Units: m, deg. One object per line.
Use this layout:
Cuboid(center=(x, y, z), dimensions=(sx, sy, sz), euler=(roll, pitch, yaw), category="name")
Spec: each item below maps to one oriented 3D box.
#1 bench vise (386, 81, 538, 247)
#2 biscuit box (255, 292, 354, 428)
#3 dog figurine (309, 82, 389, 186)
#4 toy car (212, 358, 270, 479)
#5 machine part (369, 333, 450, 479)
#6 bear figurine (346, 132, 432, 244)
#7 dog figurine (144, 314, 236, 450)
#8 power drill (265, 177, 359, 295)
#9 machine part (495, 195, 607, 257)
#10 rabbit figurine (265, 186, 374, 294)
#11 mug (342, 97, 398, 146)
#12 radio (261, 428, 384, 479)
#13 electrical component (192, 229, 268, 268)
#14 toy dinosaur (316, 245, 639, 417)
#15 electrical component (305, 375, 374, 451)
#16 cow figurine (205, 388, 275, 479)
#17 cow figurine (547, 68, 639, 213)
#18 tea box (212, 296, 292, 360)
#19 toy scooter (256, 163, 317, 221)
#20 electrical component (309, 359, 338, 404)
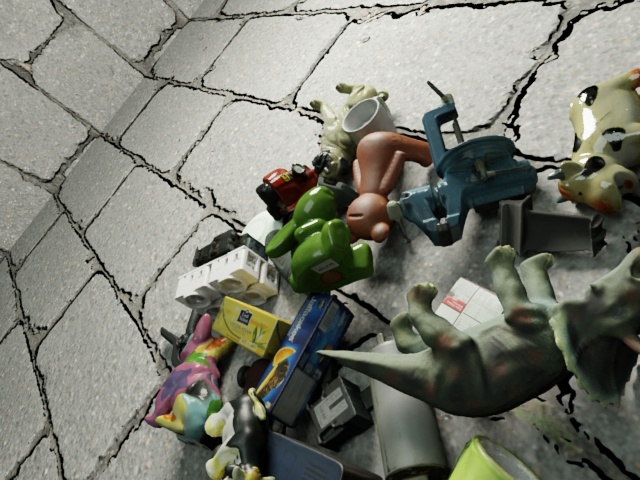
Cuboid(center=(0.200, -0.116, 0.824), dimensions=(0.224, 0.128, 0.240), euler=(-20, 64, 23), category="bench vise")
Cuboid(center=(-0.026, 0.180, 0.832), dimensions=(0.063, 0.059, 0.202), euler=(5, 58, 51), category="biscuit box")
Cuboid(center=(0.066, -0.206, 1.084), dimensions=(0.172, 0.121, 0.190), euler=(-26, 57, 34), category="dog figurine")
Cuboid(center=(-0.108, 0.287, 0.869), dimensions=(0.089, 0.053, 0.202), euler=(-10, 49, 27), category="toy car")
Cuboid(center=(0.109, 0.218, 0.689), dimensions=(0.079, 0.079, 0.243), euler=(-31, 41, 23), category="machine part")
Cuboid(center=(0.113, -0.081, 0.924), dimensions=(0.120, 0.132, 0.195), euler=(-10, 72, 51), category="bear figurine")
Cuboid(center=(-0.208, 0.244, 0.957), dimensions=(0.192, 0.108, 0.219), euler=(-16, 46, 50), category="dog figurine")
Cuboid(center=(-0.001, -0.006, 0.994), dimensions=(0.232, 0.086, 0.207), euler=(27, 88, 54), category="power drill")
Cuboid(center=(0.299, -0.014, 0.706), dimensions=(0.139, 0.039, 0.084), euler=(11, 100, 42), category="machine part")
Cuboid(center=(-0.002, -0.003, 0.872), dimensions=(0.159, 0.121, 0.170), euler=(-35, 47, 31), category="rabbit figurine")
Cuboid(center=(0.107, -0.210, 1.022), dimensions=(0.081, 0.107, 0.109), euler=(-7, 50, 39), category="mug")
Cuboid(center=(-0.029, 0.335, 0.698), dimensions=(0.230, 0.073, 0.131), euler=(-11, 52, 58), category="radio")
Cuboid(center=(-0.173, 0.038, 1.089), dimensions=(0.134, 0.114, 0.058), euler=(-24, 47, 32), category="electrical component")
Cuboid(center=(0.193, 0.129, 0.613), dimensions=(0.405, 0.131, 0.192), euler=(-32, 54, 22), category="toy dinosaur")
Cuboid(center=(0.042, 0.236, 0.766), dimensions=(0.119, 0.047, 0.075), euler=(-41, 39, 15), category="electrical component")
Cuboid(center=(-0.099, 0.284, 0.714), dimensions=(0.098, 0.068, 0.167), euler=(-47, 32, 18), category="cow figurine")
Cuboid(center=(0.369, -0.123, 0.706), dimensions=(0.127, 0.085, 0.195), euler=(-11, 55, 32), category="cow figurine")
Cuboid(center=(-0.098, 0.158, 0.924), dimensions=(0.170, 0.098, 0.068), euler=(11, 77, 48), category="tea box")
Cuboid(center=(-0.057, -0.108, 1.080), dimensions=(0.135, 0.184, 0.075), euler=(-41, 81, -5), category="toy scooter")
Cuboid(center=(-0.002, 0.214, 0.848), dimensions=(0.063, 0.021, 0.094), euler=(-27, 44, 28), category="electrical component")
